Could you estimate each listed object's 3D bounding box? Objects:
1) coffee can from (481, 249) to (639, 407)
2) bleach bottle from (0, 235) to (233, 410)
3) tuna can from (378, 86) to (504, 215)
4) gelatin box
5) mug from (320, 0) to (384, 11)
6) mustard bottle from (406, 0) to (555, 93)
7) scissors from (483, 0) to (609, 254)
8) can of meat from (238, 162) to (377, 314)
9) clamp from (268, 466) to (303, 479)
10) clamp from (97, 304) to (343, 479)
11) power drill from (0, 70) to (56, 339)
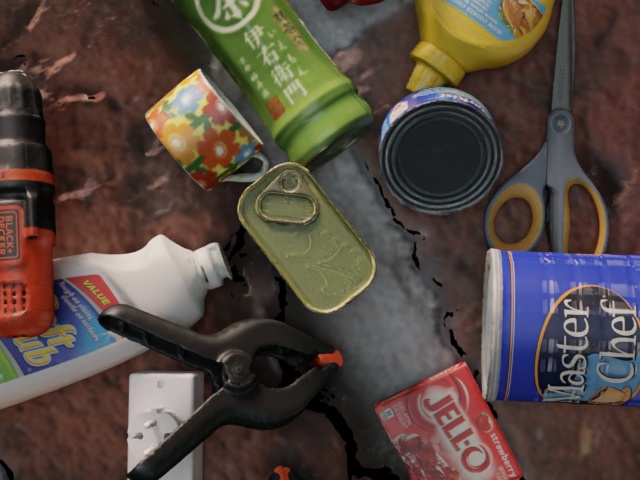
[{"bbox_3d":[0.181,0.059,0.710,0.140,0.103,0.103,2,87,6],"label":"coffee can"},{"bbox_3d":[-0.187,0.052,0.771,0.251,0.068,0.102,-21,84,2],"label":"bleach bottle"},{"bbox_3d":[0.083,-0.063,0.744,0.086,0.033,0.086,1,118,1],"label":"tuna can"},{"bbox_3d":[0.090,0.140,0.751,0.073,0.030,0.089,-26,85,4],"label":"gelatin box"},{"bbox_3d":[0.022,-0.207,0.746,0.081,0.093,0.117,-34,59,8],"label":"mug"},{"bbox_3d":[0.123,-0.180,0.752,0.096,0.058,0.191,36,91,2],"label":"mustard bottle"},{"bbox_3d":[0.154,-0.071,0.764,0.096,0.016,0.202,-11,85,5],"label":"scissors"},{"bbox_3d":[-0.005,0.001,0.742,0.057,0.084,0.102,-38,84,2],"label":"can of meat"},{"bbox_3d":[-0.014,0.257,0.711,0.164,0.036,0.210,-11,62,-23],"label":"clamp"},{"bbox_3d":[-0.069,0.086,0.732,0.171,0.039,0.120,-14,79,-31],"label":"clamp"},{"bbox_3d":[-0.273,-0.020,0.728,0.187,0.057,0.184,-5,80,4],"label":"power drill"}]
